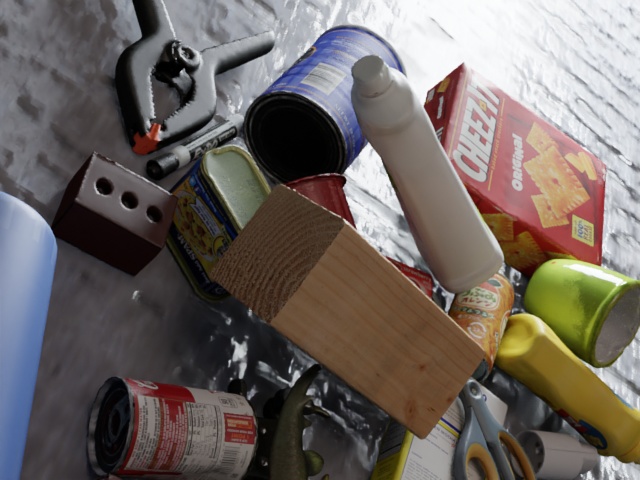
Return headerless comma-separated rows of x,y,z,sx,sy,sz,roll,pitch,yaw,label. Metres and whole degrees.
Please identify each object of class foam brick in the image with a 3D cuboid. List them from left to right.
-0.156,-0.019,0.816,0.078,0.051,0.053,29,48,-22,foam brick

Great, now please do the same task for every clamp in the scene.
-0.118,-0.155,0.945,0.164,0.036,0.210,24,52,-26,clamp

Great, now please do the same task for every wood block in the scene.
0.026,0.058,0.817,0.090,0.091,0.205,-53,130,-5,wood block

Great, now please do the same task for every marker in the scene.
-0.106,-0.080,0.919,0.020,0.020,0.120,52,44,1,marker

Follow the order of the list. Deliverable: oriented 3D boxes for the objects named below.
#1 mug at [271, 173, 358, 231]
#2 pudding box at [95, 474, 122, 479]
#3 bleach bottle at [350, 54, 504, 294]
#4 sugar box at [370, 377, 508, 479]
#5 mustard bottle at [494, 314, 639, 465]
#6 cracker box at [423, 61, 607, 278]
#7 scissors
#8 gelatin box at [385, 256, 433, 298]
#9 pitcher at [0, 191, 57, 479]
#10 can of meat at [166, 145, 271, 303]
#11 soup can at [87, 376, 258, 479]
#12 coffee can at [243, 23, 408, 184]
-0.006,0.001,0.909,0.117,0.093,0.081,29,41,-74,mug
-0.122,0.220,0.687,0.090,0.039,0.113,30,61,-21,pudding box
0.086,-0.060,0.928,0.250,0.068,0.103,57,4,-48,bleach bottle
0.097,0.187,0.894,0.093,0.048,0.176,39,42,-13,sugar box
0.247,0.150,1.007,0.191,0.096,0.058,41,84,-12,mustard bottle
0.201,-0.064,1.118,0.213,0.072,0.164,32,48,-18,cracker box
0.119,0.142,0.897,0.096,0.016,0.202,-19,76,-47,scissors
0.061,0.053,0.960,0.089,0.030,0.073,24,50,-27,gelatin box
-0.243,0.086,0.637,0.149,0.145,0.243,34,42,-34,pitcher
-0.078,-0.014,0.853,0.057,0.084,0.102,-24,79,-45,can of meat
-0.103,0.136,0.749,0.102,0.069,0.068,14,56,-33,soup can
0.007,-0.122,0.977,0.103,0.103,0.140,45,45,-7,coffee can
